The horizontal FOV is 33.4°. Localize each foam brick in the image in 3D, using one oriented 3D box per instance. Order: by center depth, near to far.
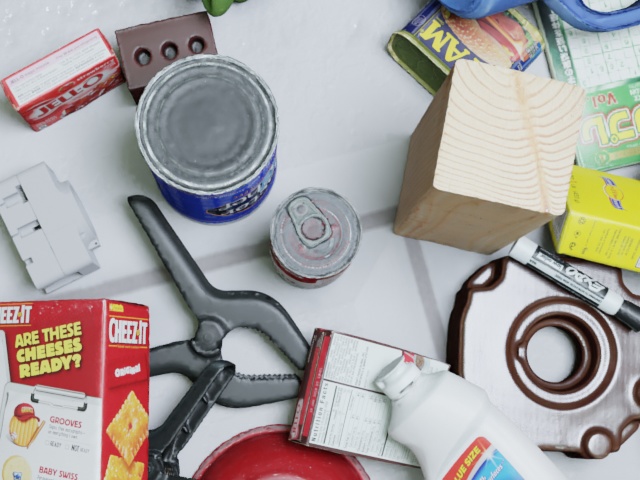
[{"bbox_3d":[-0.121,-0.147,0.869,0.078,0.051,0.053,-14,83,-5],"label":"foam brick"}]

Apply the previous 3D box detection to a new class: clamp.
[{"bbox_3d":[-0.113,0.181,0.805,0.171,0.039,0.120,-35,57,11],"label":"clamp"},{"bbox_3d":[-0.097,0.082,0.846,0.210,0.036,0.164,29,91,-2],"label":"clamp"}]

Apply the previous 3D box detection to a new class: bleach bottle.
[{"bbox_3d":[0.129,0.192,0.798,0.103,0.068,0.251,-41,94,20],"label":"bleach bottle"}]

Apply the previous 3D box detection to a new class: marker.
[{"bbox_3d":[0.202,0.035,0.823,0.121,0.020,0.020,31,82,4],"label":"marker"}]

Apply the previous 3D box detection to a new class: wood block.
[{"bbox_3d":[0.117,-0.053,0.790,0.090,0.206,0.091,13,81,-2],"label":"wood block"}]

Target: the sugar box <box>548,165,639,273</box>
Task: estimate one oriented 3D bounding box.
[{"bbox_3d":[0.272,-0.008,0.848,0.176,0.093,0.048,11,120,-1],"label":"sugar box"}]

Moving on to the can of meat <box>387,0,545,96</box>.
[{"bbox_3d":[0.122,-0.159,0.881,0.102,0.057,0.084,43,80,3],"label":"can of meat"}]

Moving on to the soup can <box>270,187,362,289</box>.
[{"bbox_3d":[-0.005,0.001,0.829,0.068,0.102,0.068,0,82,-3],"label":"soup can"}]

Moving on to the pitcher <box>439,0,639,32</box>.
[{"bbox_3d":[0.202,-0.249,0.836,0.242,0.145,0.149,-24,60,-19],"label":"pitcher"}]

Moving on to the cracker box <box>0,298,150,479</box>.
[{"bbox_3d":[-0.211,0.154,0.789,0.164,0.072,0.214,-3,81,22],"label":"cracker box"}]

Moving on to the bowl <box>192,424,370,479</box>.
[{"bbox_3d":[-0.030,0.224,0.821,0.162,0.055,0.162,0,82,-3],"label":"bowl"}]

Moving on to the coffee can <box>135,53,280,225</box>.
[{"bbox_3d":[-0.083,-0.072,0.816,0.102,0.140,0.103,0,82,-3],"label":"coffee can"}]

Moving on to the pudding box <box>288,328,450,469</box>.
[{"bbox_3d":[0.039,0.124,0.828,0.113,0.039,0.090,17,82,-22],"label":"pudding box"}]

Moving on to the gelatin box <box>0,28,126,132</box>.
[{"bbox_3d":[-0.203,-0.126,0.851,0.089,0.073,0.030,-31,85,-7],"label":"gelatin box"}]
